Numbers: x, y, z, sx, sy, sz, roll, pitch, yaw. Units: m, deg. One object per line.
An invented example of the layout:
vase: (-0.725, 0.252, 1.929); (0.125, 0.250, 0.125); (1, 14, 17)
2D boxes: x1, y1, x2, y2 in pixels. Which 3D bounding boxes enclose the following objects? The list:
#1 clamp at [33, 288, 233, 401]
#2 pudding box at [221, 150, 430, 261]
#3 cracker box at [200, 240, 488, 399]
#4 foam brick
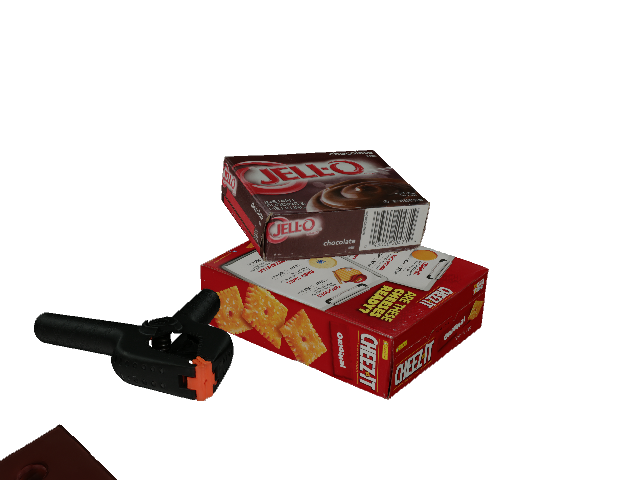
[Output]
clamp: (-0.121, 0.079, 0.861); (0.164, 0.036, 0.210); (-11, 16, -31)
pudding box: (0.001, -0.025, 0.696); (0.113, 0.039, 0.090); (-3, 29, -23)
cracker box: (0.021, 0.052, 0.987); (0.214, 0.072, 0.163); (19, 31, 33)
foam brick: (-0.114, 0.133, 0.482); (0.052, 0.051, 0.078); (-31, 44, -31)
